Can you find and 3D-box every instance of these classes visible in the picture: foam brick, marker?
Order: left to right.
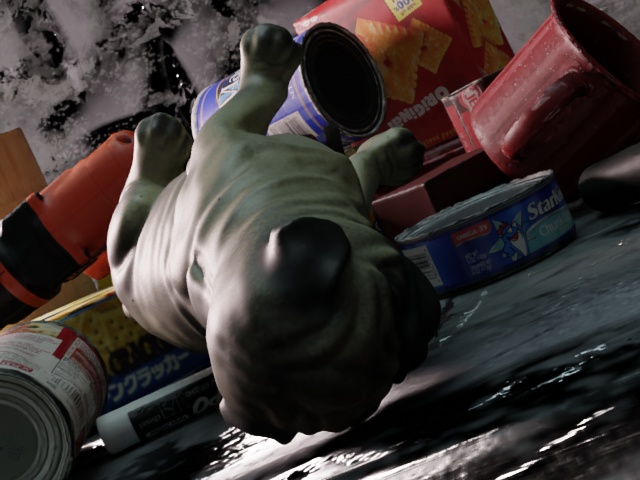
[{"bbox_3d":[-0.046,0.066,0.500,0.121,0.020,0.020,-25,4,-4],"label":"marker"},{"bbox_3d":[0.079,-0.017,0.620,0.078,0.053,0.051,-29,6,-37],"label":"foam brick"}]

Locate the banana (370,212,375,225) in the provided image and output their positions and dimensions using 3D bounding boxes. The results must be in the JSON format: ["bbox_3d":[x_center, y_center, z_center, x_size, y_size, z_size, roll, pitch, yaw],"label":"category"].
[{"bbox_3d":[-0.050,0.019,0.805,0.198,0.069,0.037,-10,-10,6],"label":"banana"}]

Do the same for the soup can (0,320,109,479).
[{"bbox_3d":[-0.139,0.080,0.498,0.068,0.068,0.102,-24,8,0],"label":"soup can"}]

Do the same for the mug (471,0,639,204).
[{"bbox_3d":[0.132,-0.071,0.580,0.082,0.093,0.117,-50,-10,32],"label":"mug"}]

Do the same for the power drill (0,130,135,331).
[{"bbox_3d":[-0.157,0.001,0.680,0.184,0.057,0.187,-37,4,7],"label":"power drill"}]

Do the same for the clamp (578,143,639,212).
[{"bbox_3d":[0.170,-0.044,0.447,0.165,0.036,0.209,-43,3,26],"label":"clamp"}]

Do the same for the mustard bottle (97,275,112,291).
[{"bbox_3d":[-0.128,0.028,0.939,0.058,0.096,0.191,-15,6,16],"label":"mustard bottle"}]

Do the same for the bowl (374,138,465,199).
[{"bbox_3d":[0.112,-0.048,0.805,0.162,0.055,0.162,-24,4,2],"label":"bowl"}]

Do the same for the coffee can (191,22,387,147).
[{"bbox_3d":[-0.028,-0.113,0.922,0.141,0.103,0.102,-22,5,41],"label":"coffee can"}]

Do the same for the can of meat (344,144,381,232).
[{"bbox_3d":[0.016,-0.027,0.903,0.102,0.084,0.057,-22,5,41],"label":"can of meat"}]

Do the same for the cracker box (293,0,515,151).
[{"bbox_3d":[0.089,-0.135,0.939,0.164,0.213,0.072,-21,7,45],"label":"cracker box"}]

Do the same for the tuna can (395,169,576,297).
[{"bbox_3d":[0.083,-0.003,0.535,0.086,0.034,0.086,-24,4,1],"label":"tuna can"}]

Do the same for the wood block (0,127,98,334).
[{"bbox_3d":[-0.244,0.028,0.850,0.090,0.206,0.090,-26,5,-32],"label":"wood block"}]

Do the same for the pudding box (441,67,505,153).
[{"bbox_3d":[0.138,-0.070,0.692,0.039,0.090,0.113,-22,4,43],"label":"pudding box"}]
